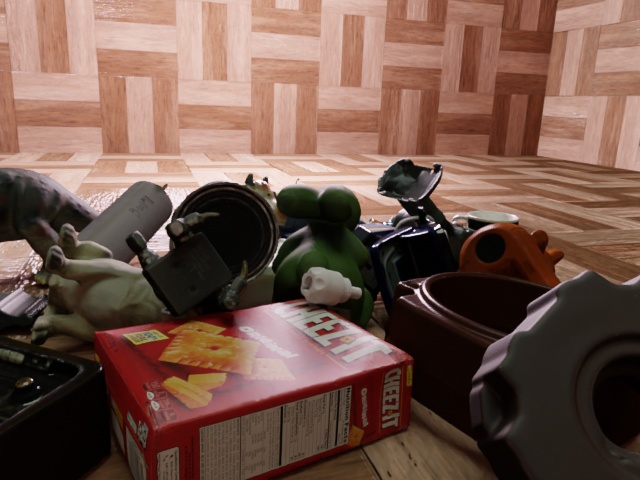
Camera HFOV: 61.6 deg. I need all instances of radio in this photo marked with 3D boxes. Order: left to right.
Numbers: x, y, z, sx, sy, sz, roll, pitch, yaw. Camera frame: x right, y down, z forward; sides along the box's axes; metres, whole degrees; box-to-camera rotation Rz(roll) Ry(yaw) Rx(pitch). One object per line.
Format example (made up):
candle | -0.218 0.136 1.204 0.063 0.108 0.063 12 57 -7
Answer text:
radio | -0.271 0.121 0.378 0.230 0.073 0.131 9 16 22

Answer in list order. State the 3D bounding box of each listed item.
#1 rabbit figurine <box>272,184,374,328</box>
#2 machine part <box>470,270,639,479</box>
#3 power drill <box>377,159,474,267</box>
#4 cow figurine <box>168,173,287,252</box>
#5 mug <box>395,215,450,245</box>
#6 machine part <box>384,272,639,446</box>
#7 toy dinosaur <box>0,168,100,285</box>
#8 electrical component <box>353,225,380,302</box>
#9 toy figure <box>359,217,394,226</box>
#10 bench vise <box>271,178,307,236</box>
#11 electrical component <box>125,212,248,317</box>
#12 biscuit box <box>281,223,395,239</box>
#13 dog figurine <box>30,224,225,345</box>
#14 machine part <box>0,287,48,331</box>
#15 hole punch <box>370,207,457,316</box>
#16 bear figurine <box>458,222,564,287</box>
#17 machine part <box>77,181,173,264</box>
rabbit figurine | -0.001 -0.002 0.625 0.121 0.158 0.170 0 54 16
machine part | 0.185 0.104 0.323 0.179 0.179 0.056 2 -24 1
power drill | 0.194 -0.033 0.850 0.232 0.086 0.207 23 -13 47
cow figurine | -0.141 -0.033 0.828 0.195 0.127 0.085 -2 0 22
mug | 0.132 0.022 0.774 0.107 0.109 0.081 -11 18 8
machine part | 0.174 0.096 0.477 0.201 0.087 0.201 -4 19 -37
toy dinosaur | -0.426 -0.032 0.719 0.131 0.192 0.405 16 21 37
electrical component | 0.047 0.018 0.710 0.119 0.075 0.048 45 -1 -22
toy figure | 0.081 -0.016 0.993 0.154 0.064 0.057 4 -24 -11
bench vise | -0.114 -0.042 0.952 0.241 0.128 0.224 6 12 -5
electrical component | -0.111 0.023 0.474 0.078 0.102 0.045 -31 6 -28
biscuit box | 0.035 0.013 0.866 0.202 0.059 0.063 -8 18 -34
dog figurine | -0.203 0.063 0.605 0.190 0.121 0.172 11 15 -22
machine part | -0.383 0.078 0.606 0.139 0.039 0.084 2 20 -6
hole punch | 0.117 0.040 0.659 0.092 0.142 0.116 -20 4 8
bear figurine | 0.256 0.054 0.690 0.120 0.132 0.195 -28 -33 25
machine part | -0.284 -0.011 0.767 0.079 0.079 0.243 7 39 19
